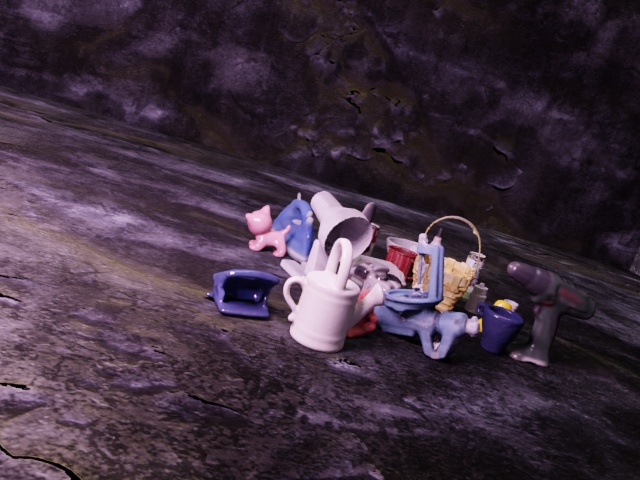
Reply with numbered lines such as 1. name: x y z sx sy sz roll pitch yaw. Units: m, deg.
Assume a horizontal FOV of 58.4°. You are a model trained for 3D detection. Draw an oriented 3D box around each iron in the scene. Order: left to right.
1. iron: -0.053 -0.040 1.595 0.119 0.141 0.257 13 13 -19

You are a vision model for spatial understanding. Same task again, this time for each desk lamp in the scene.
1. desk lamp: 0.012 0.005 1.323 0.118 0.213 0.202 9 15 -33

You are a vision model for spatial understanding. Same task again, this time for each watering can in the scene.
1. watering can: 0.027 0.091 1.015 0.173 0.194 0.100 9 15 -34

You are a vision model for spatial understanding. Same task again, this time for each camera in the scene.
1. camera: 0.141 0.108 1.313 0.137 0.101 0.142 5 18 -44

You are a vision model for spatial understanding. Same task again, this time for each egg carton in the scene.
1. egg carton: 0.141 0.089 1.463 0.150 0.069 0.107 14 13 -15

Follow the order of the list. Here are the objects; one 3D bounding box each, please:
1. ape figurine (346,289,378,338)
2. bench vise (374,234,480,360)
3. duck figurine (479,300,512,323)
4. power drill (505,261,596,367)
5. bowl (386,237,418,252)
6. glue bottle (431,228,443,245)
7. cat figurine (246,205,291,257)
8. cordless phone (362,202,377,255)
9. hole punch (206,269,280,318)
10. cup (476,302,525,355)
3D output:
1. ape figurine: 0.079 0.139 1.113 0.078 0.092 0.076 16 13 -4
2. bench vise: 0.227 0.110 1.143 0.207 0.220 0.122 20 13 10
3. duck figurine: 0.440 0.190 1.393 0.105 0.086 0.077 15 13 -12
4. power drill: 0.487 0.167 1.271 0.230 0.208 0.075 14 13 -14
5. bowl: 0.278 0.052 1.798 0.167 0.075 0.167 16 13 -3
6. glue bottle: 0.324 0.046 1.657 0.037 0.173 0.078 23 14 24
7. cat figurine: -0.137 -0.028 1.486 0.128 0.118 0.067 14 13 -12
8. cordless phone: 0.100 -0.020 1.613 0.094 0.185 0.148 21 13 17
9. hole punch: -0.142 0.084 1.056 0.109 0.091 0.100 10 14 -28
10. cup: 0.382 0.196 1.267 0.092 0.095 0.117 7 16 -39
